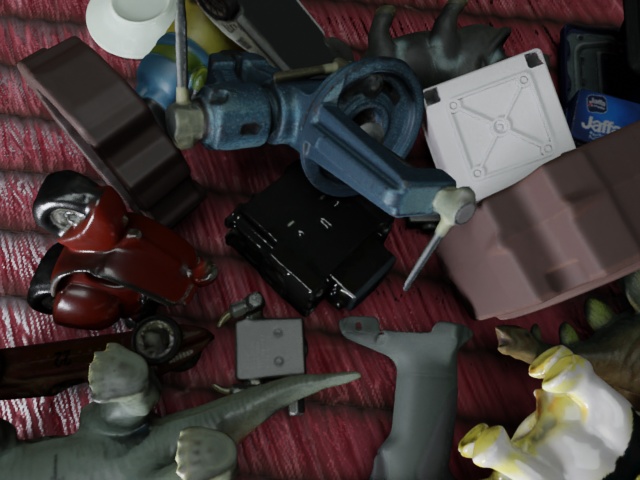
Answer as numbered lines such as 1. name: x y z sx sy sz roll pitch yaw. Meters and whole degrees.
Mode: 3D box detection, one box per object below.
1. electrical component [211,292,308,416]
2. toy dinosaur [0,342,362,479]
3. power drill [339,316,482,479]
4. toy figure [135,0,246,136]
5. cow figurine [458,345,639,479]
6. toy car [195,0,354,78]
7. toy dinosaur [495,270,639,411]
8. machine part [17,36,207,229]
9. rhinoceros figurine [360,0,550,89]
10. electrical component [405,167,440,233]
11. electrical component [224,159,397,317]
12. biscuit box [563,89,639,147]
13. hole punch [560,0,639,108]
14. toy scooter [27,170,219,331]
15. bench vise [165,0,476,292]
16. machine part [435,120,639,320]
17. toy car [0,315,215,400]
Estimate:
1. electrical component: -0.050 0.097 0.464 0.078 0.045 0.102 2 71 2
2. toy dinosaur: -0.179 0.170 0.392 0.405 0.192 0.131 0 58 -17
3. power drill: 0.051 0.165 0.424 0.232 0.086 0.207 1 68 -2
4. toy figure: -0.121 -0.185 0.535 0.082 0.089 0.180 32 71 4
5. cow figurine: 0.144 0.160 0.358 0.098 0.068 0.167 42 90 10
6. toy car: -0.041 -0.197 0.509 0.201 0.056 0.073 44 71 -27
7. toy dinosaur: 0.372 0.094 0.440 0.472 0.105 0.198 9 68 -2
8. machine part: -0.175 -0.086 0.463 0.056 0.179 0.179 -42 77 -16
9. rhinoceros figurine: 0.132 -0.178 0.543 0.190 0.073 0.112 0 70 0
10. electrical component: 0.104 -0.039 0.523 0.094 0.021 0.063 0 72 0
11. electrical component: -0.001 -0.001 0.481 0.134 0.058 0.115 40 65 14
12. biscuit box: 0.329 -0.080 0.517 0.203 0.062 0.059 17 71 5
13. hole punch: 0.312 -0.177 0.547 0.116 0.092 0.142 18 66 -27
14. toy scooter: -0.159 0.027 0.435 0.135 0.184 0.075 21 51 -15
15. bench vise: 0.011 -0.080 0.409 0.223 0.128 0.241 -2 35 -39
16. machine part: 0.205 -0.013 0.420 0.201 0.201 0.087 -23 77 -9
17. toy car: -0.189 0.100 0.440 0.202 0.089 0.053 -7 70 -4
